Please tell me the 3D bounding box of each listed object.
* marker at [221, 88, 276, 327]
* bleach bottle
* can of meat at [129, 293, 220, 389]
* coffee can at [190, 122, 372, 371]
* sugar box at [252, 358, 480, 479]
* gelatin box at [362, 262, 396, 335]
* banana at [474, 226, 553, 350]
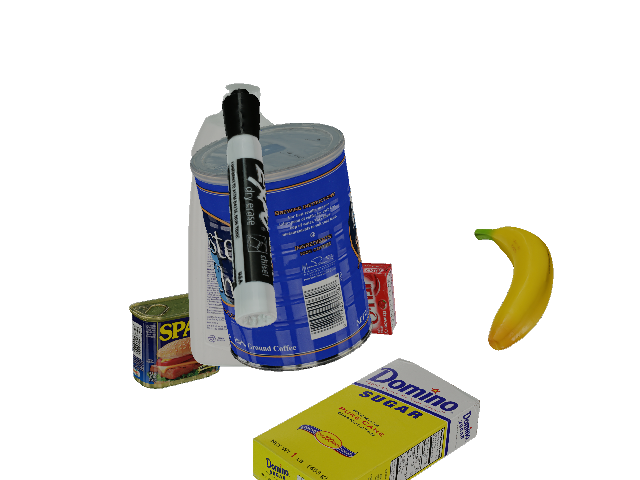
[{"bbox_3d":[-0.034,-0.018,0.502,0.020,0.121,0.020,-5,-25,-3],"label":"marker"},{"bbox_3d":[-0.065,-0.013,0.946,0.102,0.251,0.068,0,22,-11],"label":"bleach bottle"},{"bbox_3d":[-0.159,0.110,1.179,0.101,0.084,0.058,-9,19,-36],"label":"can of meat"},{"bbox_3d":[-0.024,0.003,0.724,0.103,0.140,0.103,-8,22,3],"label":"coffee can"},{"bbox_3d":[0.040,0.160,0.870,0.175,0.048,0.093,-26,38,-38],"label":"sugar box"},{"bbox_3d":[0.052,0.071,1.312,0.073,0.089,0.030,3,29,18],"label":"gelatin box"},{"bbox_3d":[0.188,0.037,1.013,0.070,0.037,0.197,-25,25,17],"label":"banana"}]
